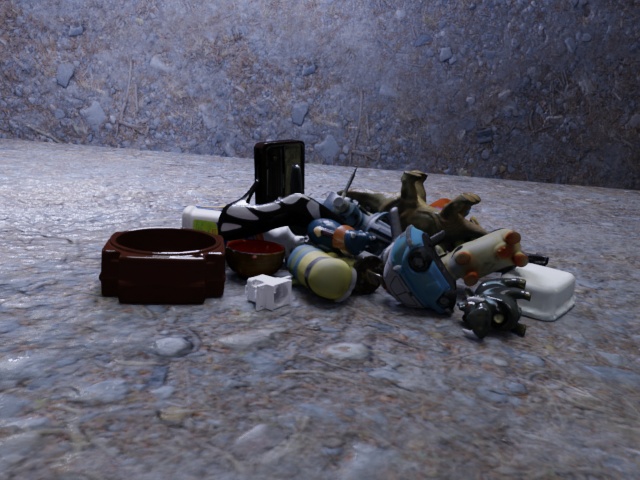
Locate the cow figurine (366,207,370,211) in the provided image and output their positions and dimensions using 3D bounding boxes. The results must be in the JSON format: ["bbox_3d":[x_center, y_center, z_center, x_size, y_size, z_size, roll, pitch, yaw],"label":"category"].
[{"bbox_3d":[0.170,-0.072,1.511,0.167,0.098,0.068,-8,12,-42],"label":"cow figurine"}]

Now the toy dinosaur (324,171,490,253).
[{"bbox_3d":[0.202,-0.060,1.239,0.472,0.198,0.105,29,16,36],"label":"toy dinosaur"}]

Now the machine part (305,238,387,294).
[{"bbox_3d":[0.042,0.043,1.035,0.079,0.079,0.243,-4,17,-33],"label":"machine part"}]

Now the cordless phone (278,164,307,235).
[{"bbox_3d":[-0.074,-0.111,1.401,0.089,0.184,0.147,-3,15,-12],"label":"cordless phone"}]

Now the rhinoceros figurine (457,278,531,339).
[{"bbox_3d":[0.283,0.105,0.876,0.112,0.073,0.190,12,15,20],"label":"rhinoceros figurine"}]

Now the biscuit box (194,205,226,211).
[{"bbox_3d":[-0.219,-0.055,1.372,0.202,0.062,0.059,-4,17,-30],"label":"biscuit box"}]

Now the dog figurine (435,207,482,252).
[{"bbox_3d":[0.280,-0.011,1.316,0.219,0.191,0.108,-27,5,23],"label":"dog figurine"}]

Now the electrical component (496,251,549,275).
[{"bbox_3d":[0.403,0.058,1.110,0.119,0.074,0.048,7,13,-8],"label":"electrical component"}]

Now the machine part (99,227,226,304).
[{"bbox_3d":[-0.267,0.037,0.932,0.201,0.087,0.201,3,13,-12],"label":"machine part"}]

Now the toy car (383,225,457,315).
[{"bbox_3d":[0.165,0.062,0.930,0.103,0.161,0.109,-29,13,21],"label":"toy car"}]

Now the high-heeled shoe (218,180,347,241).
[{"bbox_3d":[-0.075,-0.022,1.057,0.249,0.145,0.086,25,-13,8],"label":"high-heeled shoe"}]

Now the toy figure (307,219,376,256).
[{"bbox_3d":[0.038,-0.003,0.971,0.064,0.057,0.155,-21,24,-32],"label":"toy figure"}]

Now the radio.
[{"bbox_3d":[-0.116,-0.169,1.529,0.131,0.229,0.073,-5,13,-25],"label":"radio"}]

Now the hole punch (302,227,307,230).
[{"bbox_3d":[-0.002,-0.004,1.196,0.116,0.092,0.142,8,10,-3],"label":"hole punch"}]

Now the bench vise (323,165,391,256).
[{"bbox_3d":[0.119,-0.018,1.135,0.241,0.129,0.223,29,-20,29],"label":"bench vise"}]

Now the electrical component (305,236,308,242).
[{"bbox_3d":[-0.003,0.003,1.297,0.063,0.021,0.094,11,15,22],"label":"electrical component"}]

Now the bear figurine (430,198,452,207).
[{"bbox_3d":[0.275,-0.040,1.443,0.196,0.131,0.120,-16,17,-10],"label":"bear figurine"}]

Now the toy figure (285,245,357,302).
[{"bbox_3d":[-0.008,0.056,0.959,0.089,0.082,0.180,1,15,-33],"label":"toy figure"}]

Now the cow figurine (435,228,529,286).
[{"bbox_3d":[0.286,0.037,1.029,0.195,0.085,0.127,-24,5,13],"label":"cow figurine"}]
